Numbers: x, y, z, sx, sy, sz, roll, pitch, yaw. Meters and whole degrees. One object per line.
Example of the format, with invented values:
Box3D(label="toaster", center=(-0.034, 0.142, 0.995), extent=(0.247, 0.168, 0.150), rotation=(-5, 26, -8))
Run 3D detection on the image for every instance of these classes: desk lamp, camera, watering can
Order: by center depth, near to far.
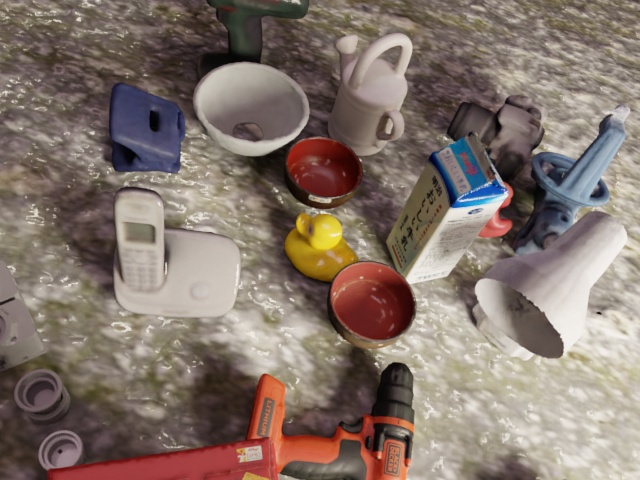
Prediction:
Box3D(label="desk lamp", center=(0.270, 0.063, 0.701), extent=(0.204, 0.213, 0.117), rotation=(-36, 72, -29))
Box3D(label="watering can", center=(0.073, -0.230, 0.852), extent=(0.172, 0.194, 0.101), rotation=(39, 58, 12))
Box3D(label="camera", center=(0.287, -0.187, 0.931), extent=(0.136, 0.101, 0.143), rotation=(27, 56, 5))

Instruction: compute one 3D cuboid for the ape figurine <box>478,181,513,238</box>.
Box3D(label="ape figurine", center=(0.252, -0.051, 0.842), extent=(0.076, 0.092, 0.077), rotation=(0, 58, -13))

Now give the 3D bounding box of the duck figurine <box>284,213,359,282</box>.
Box3D(label="duck figurine", center=(0.007, 0.003, 0.755), extent=(0.104, 0.086, 0.078), rotation=(31, 57, 7))

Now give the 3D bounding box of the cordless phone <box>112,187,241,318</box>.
Box3D(label="cordless phone", center=(-0.162, 0.012, 0.650), extent=(0.148, 0.185, 0.094), rotation=(3, 58, -11))

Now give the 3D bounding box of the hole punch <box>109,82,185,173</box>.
Box3D(label="hole punch", center=(-0.239, -0.157, 0.795), extent=(0.101, 0.091, 0.108), rotation=(-1, 59, -13))

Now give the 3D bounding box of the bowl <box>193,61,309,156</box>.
Box3D(label="bowl", center=(-0.103, -0.182, 0.853), extent=(0.167, 0.074, 0.167), rotation=(6, 57, -9))

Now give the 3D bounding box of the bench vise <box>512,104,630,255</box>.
Box3D(label="bench vise", center=(0.366, -0.069, 0.803), extent=(0.121, 0.219, 0.207), rotation=(10, 57, -7))

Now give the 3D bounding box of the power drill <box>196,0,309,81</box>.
Box3D(label="power drill", center=(-0.136, -0.329, 0.857), extent=(0.230, 0.208, 0.075), rotation=(-4, 59, -15))
